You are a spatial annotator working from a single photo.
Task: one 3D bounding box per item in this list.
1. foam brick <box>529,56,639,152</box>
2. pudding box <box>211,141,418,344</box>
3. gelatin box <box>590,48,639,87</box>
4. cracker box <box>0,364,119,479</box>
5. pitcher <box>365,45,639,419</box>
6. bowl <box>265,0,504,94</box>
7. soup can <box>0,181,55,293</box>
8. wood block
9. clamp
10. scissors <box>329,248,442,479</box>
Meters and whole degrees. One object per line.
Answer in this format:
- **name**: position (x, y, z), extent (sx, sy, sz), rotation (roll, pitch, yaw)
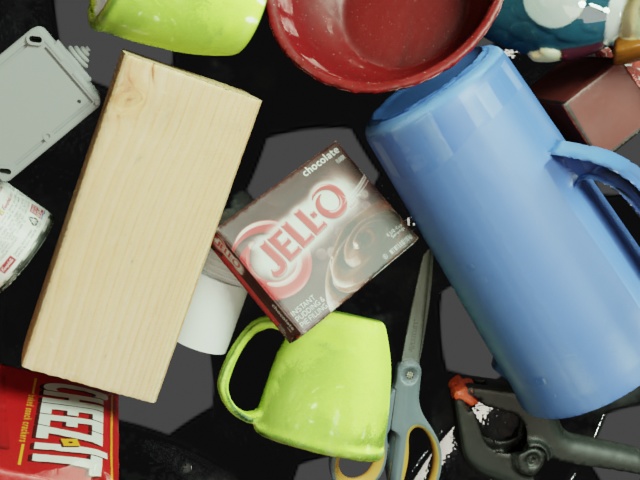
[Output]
- **foam brick**: position (0.186, -0.093, 0.749), extent (0.051, 0.078, 0.053), rotation (-39, 107, -4)
- **pudding box**: position (-0.005, 0.001, 0.722), extent (0.113, 0.039, 0.090), rotation (-38, 86, -25)
- **gelatin box**: position (0.220, -0.158, 0.766), extent (0.073, 0.030, 0.089), rotation (-39, 107, -1)
- **cracker box**: position (-0.236, 0.125, 0.670), extent (0.213, 0.164, 0.072), rotation (17, 101, -14)
- **pitcher**: position (0.145, -0.011, 0.729), extent (0.149, 0.145, 0.243), rotation (-34, 104, 1)
- **bowl**: position (0.048, -0.163, 0.695), extent (0.162, 0.055, 0.162), rotation (-5, 76, 18)
- **soup can**: position (-0.232, -0.020, 0.686), extent (0.102, 0.068, 0.068), rotation (39, 93, -20)
- **wood block**: position (-0.120, -0.012, 0.701), extent (0.090, 0.090, 0.206), rotation (18, 98, -14)
- **clamp**: position (0.171, 0.160, 0.823), extent (0.120, 0.039, 0.171), rotation (-39, 107, -2)
- **scissors**: position (0.048, 0.109, 0.799), extent (0.096, 0.016, 0.202), rotation (-9, 104, -9)
